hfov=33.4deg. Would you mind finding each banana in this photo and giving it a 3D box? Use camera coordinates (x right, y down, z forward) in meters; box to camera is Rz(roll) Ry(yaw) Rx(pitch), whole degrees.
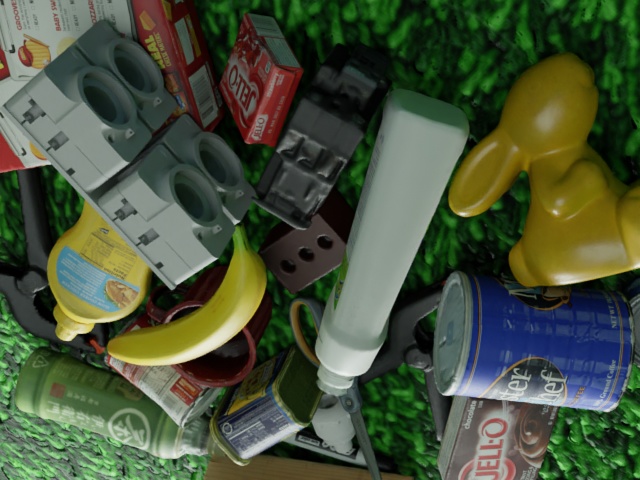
[{"bbox_3d":[-0.106,0.064,0.920,0.198,0.037,0.069,-41,83,29],"label":"banana"}]

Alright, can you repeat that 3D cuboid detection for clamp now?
[{"bbox_3d":[0.082,0.102,0.980,0.120,0.039,0.172,14,118,3],"label":"clamp"},{"bbox_3d":[-0.290,0.036,1.042,0.165,0.036,0.210,-30,110,11],"label":"clamp"}]

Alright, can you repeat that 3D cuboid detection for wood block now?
[{"bbox_3d":[-0.014,0.281,1.065,0.206,0.090,0.090,6,136,14],"label":"wood block"}]

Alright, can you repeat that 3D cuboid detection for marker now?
[{"bbox_3d":[0.019,0.211,1.069,0.121,0.020,0.020,17,122,7],"label":"marker"}]

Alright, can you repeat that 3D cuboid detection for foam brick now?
[{"bbox_3d":[-0.006,0.001,0.941,0.078,0.051,0.053,-34,105,29],"label":"foam brick"}]

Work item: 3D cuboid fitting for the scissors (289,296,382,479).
[{"bbox_3d":[0.039,0.134,0.980,0.096,0.016,0.202,-35,83,37],"label":"scissors"}]

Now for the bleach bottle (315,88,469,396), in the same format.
[{"bbox_3d":[0.048,0.009,0.870,0.068,0.102,0.251,18,109,-1],"label":"bleach bottle"}]

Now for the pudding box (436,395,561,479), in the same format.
[{"bbox_3d":[0.162,0.176,0.979,0.090,0.039,0.113,2,120,-12],"label":"pudding box"}]

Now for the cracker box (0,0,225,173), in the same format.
[{"bbox_3d":[-0.204,-0.156,0.903,0.214,0.072,0.164,-7,115,21],"label":"cracker box"}]

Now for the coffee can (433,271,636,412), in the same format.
[{"bbox_3d":[0.174,0.084,0.884,0.140,0.103,0.103,7,121,-6],"label":"coffee can"}]

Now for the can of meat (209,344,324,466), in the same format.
[{"bbox_3d":[-0.046,0.152,1.009,0.084,0.102,0.057,-34,104,27],"label":"can of meat"}]

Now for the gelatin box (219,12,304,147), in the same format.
[{"bbox_3d":[-0.049,-0.130,0.861,0.030,0.089,0.073,6,127,-27],"label":"gelatin box"}]

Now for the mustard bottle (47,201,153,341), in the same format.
[{"bbox_3d":[-0.197,0.018,0.987,0.096,0.058,0.192,30,113,-9],"label":"mustard bottle"}]

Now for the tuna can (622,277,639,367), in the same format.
[{"bbox_3d":[0.293,0.069,0.900,0.086,0.033,0.086,7,120,13],"label":"tuna can"}]

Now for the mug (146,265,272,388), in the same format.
[{"bbox_3d":[-0.104,0.072,0.992,0.117,0.081,0.093,19,122,5],"label":"mug"}]

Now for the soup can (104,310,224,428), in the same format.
[{"bbox_3d":[-0.148,0.124,1.028,0.102,0.068,0.069,39,123,10],"label":"soup can"}]
